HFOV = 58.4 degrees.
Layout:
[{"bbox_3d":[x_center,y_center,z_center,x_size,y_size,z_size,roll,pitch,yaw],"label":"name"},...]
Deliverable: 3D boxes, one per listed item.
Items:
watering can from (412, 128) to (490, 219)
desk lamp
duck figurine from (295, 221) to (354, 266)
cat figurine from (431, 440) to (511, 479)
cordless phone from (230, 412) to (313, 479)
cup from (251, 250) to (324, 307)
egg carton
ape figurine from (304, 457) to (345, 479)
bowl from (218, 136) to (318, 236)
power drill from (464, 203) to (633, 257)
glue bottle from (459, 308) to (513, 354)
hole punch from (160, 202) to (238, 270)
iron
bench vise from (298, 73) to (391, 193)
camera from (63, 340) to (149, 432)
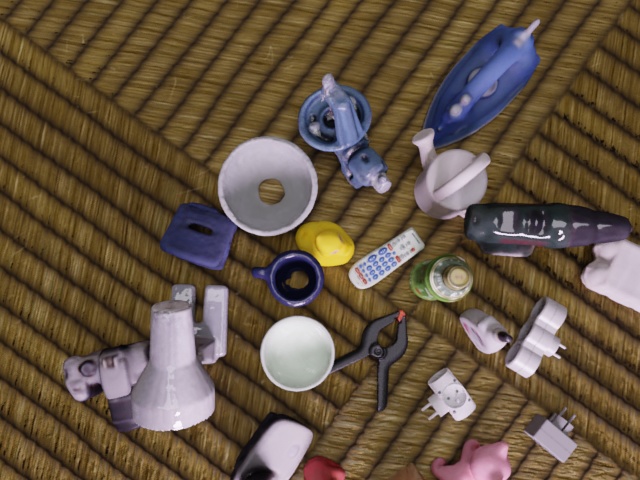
[{"bbox_3d":[0.210,-0.099,0.922,0.173,0.194,0.101,31,85,2],"label":"watering can"},{"bbox_3d":[-0.213,0.169,0.883,0.118,0.213,0.203,1,85,0],"label":"desk lamp"},{"bbox_3d":[0.009,0.003,0.965,0.104,0.086,0.077,21,85,1],"label":"duck figurine"},{"bbox_3d":[0.251,0.373,0.921,0.128,0.117,0.067,-32,86,-3],"label":"cat figurine"},{"bbox_3d":[-0.079,0.352,0.884,0.094,0.185,0.148,31,85,2],"label":"cordless phone"},{"bbox_3d":[-0.053,0.063,0.954,0.117,0.095,0.092,8,85,0],"label":"cup"},{"bbox_3d":[0.527,0.059,0.976,0.150,0.069,0.107,24,85,1],"label":"egg carton"},{"bbox_3d":[0.006,0.396,0.928,0.078,0.092,0.076,-22,86,-2],"label":"ape figurine"},{"bbox_3d":[-0.086,-0.087,0.976,0.167,0.074,0.167,0,85,-1],"label":"bowl"},{"bbox_3d":[0.334,-0.018,0.910,0.229,0.208,0.076,3,85,0],"label":"power drill"},{"bbox_3d":[0.272,0.149,0.913,0.037,0.173,0.078,-35,86,-3],"label":"glue bottle"},{"bbox_3d":[-0.202,-0.009,0.960,0.108,0.091,0.101,18,85,1],"label":"hole punch"},{"bbox_3d":[0.268,-0.259,0.963,0.118,0.141,0.258,42,86,3],"label":"iron"},{"bbox_3d":[0.053,-0.179,0.914,0.207,0.219,0.121,36,86,2],"label":"bench vise"},{"bbox_3d":[-0.332,0.243,0.932,0.143,0.101,0.137,-13,85,-2],"label":"camera"}]
